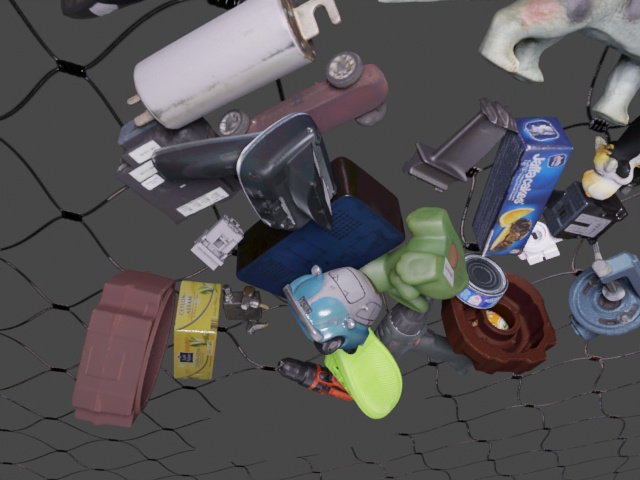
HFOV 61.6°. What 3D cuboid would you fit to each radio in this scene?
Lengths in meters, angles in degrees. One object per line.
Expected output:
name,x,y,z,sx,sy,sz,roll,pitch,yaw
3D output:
radio,-0.002,-0.002,0.748,0.131,0.073,0.229,29,133,-33

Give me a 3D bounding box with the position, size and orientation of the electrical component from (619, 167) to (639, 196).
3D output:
electrical component,0.447,-0.088,0.709,0.063,0.021,0.094,17,136,-23

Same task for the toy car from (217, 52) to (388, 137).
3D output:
toy car,-0.022,-0.139,0.597,0.202,0.053,0.089,-21,155,20

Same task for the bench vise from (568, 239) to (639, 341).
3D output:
bench vise,0.481,0.071,0.827,0.224,0.129,0.240,-27,141,27

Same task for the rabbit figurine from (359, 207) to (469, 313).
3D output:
rabbit figurine,0.123,0.036,0.794,0.170,0.121,0.159,-7,151,33

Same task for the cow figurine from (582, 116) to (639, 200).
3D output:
cow figurine,0.391,-0.113,0.639,0.167,0.068,0.098,-28,128,23

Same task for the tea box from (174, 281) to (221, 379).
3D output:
tea box,-0.207,0.155,0.904,0.068,0.098,0.169,5,138,-10

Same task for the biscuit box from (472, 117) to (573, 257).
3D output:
biscuit box,0.255,-0.062,0.697,0.059,0.063,0.202,-2,141,-3

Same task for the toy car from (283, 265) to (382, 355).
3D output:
toy car,0.033,0.091,0.731,0.103,0.109,0.161,-41,147,14

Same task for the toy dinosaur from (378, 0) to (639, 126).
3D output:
toy dinosaur,0.274,-0.212,0.483,0.405,0.131,0.192,21,109,-12

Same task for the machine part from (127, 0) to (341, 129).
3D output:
machine part,-0.094,-0.177,0.529,0.243,0.079,0.079,-21,137,21

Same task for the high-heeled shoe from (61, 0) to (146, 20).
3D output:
high-heeled shoe,-0.115,-0.251,0.469,0.249,0.086,0.145,-15,173,41

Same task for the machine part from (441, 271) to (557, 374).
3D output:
machine part,0.277,0.127,0.844,0.179,0.179,0.056,6,141,-11

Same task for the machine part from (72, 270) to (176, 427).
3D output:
machine part,-0.278,0.153,0.790,0.087,0.201,0.201,13,-177,-9

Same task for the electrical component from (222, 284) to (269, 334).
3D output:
electrical component,-0.124,0.115,0.901,0.078,0.045,0.102,1,140,-6

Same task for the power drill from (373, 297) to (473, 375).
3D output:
power drill,0.204,0.174,0.965,0.207,0.086,0.232,12,140,-22

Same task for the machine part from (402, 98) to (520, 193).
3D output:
machine part,0.170,-0.111,0.653,0.084,0.039,0.139,28,133,-25

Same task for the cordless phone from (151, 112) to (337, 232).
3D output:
cordless phone,-0.080,-0.064,0.598,0.184,0.089,0.146,-4,154,10

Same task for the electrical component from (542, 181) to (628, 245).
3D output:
electrical component,0.348,-0.041,0.740,0.119,0.048,0.074,13,137,-21

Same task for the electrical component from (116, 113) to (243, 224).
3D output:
electrical component,-0.170,-0.092,0.640,0.115,0.058,0.134,-23,136,19
